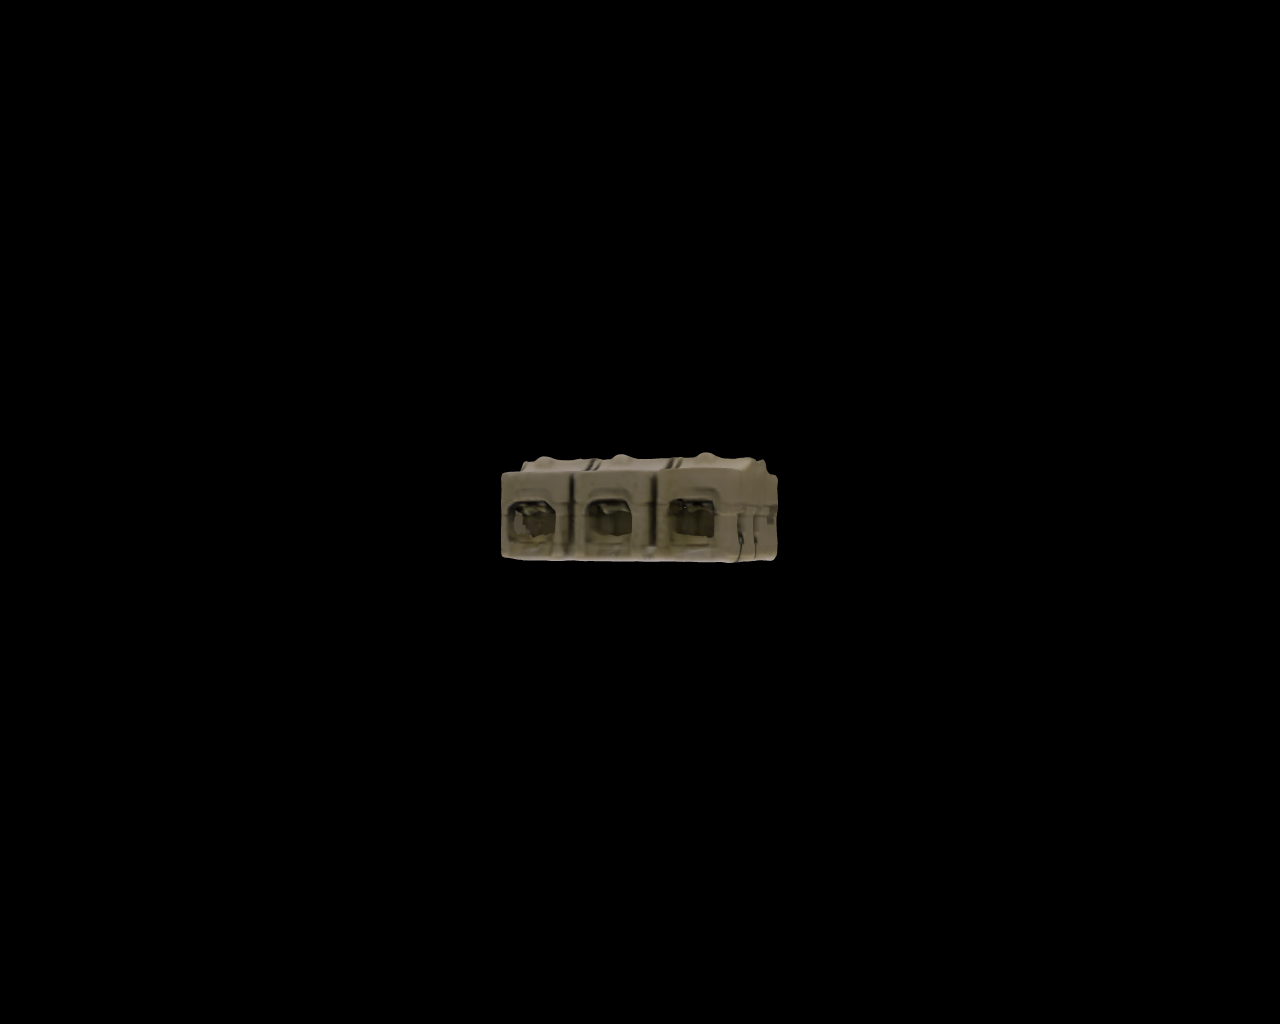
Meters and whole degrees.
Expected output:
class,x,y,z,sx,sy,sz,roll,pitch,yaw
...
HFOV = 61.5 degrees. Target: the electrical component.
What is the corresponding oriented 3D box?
class,x,y,z,sx,sy,sz,roll,pitch,yaw
electrical component,0.001,-0.003,0.650,0.150,0.061,0.089,0,0,25
